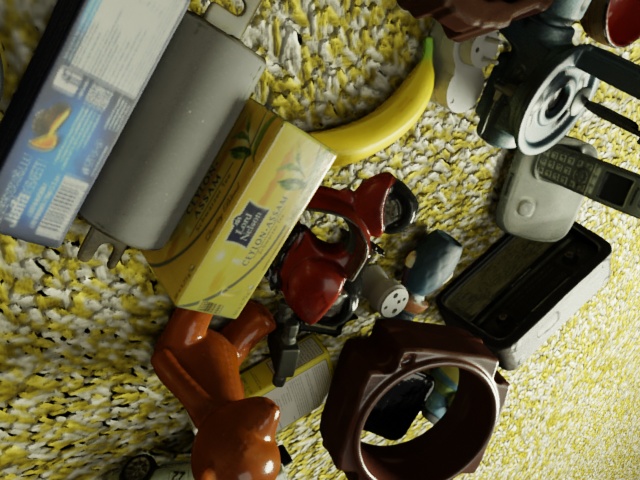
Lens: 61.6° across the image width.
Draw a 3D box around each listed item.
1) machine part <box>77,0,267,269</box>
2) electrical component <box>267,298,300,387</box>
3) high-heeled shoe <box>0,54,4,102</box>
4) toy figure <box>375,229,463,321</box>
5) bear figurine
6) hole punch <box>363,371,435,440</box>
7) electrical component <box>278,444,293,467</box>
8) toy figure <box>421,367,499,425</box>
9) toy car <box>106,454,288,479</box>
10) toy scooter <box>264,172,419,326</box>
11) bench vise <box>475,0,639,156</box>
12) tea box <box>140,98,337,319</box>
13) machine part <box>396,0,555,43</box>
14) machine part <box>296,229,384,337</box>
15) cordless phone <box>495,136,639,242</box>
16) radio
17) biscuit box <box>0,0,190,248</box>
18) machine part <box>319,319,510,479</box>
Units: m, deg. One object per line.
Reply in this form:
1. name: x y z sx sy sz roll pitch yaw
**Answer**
1. machine part: -0.113 -0.081 0.409 0.079 0.079 0.243 24 102 -43
2. electrical component: -0.042 0.115 0.595 0.021 0.063 0.093 1 121 -19
3. high-heeled shoe: -0.238 -0.131 0.285 0.145 0.086 0.248 36 90 -42
4. toy figure: 0.124 0.060 0.691 0.154 0.064 0.058 -58 172 16
5. bear figurine: -0.082 0.141 0.496 0.132 0.196 0.120 -52 132 2
6. hole punch: 0.076 0.193 0.736 0.115 0.092 0.142 26 104 -22
7. electrical component: -0.093 0.288 0.670 0.119 0.075 0.047 -22 130 -18
8. toy figure: 0.220 0.211 0.846 0.089 0.082 0.180 26 104 -46
9. toy car: -0.136 0.273 0.595 0.202 0.056 0.073 -7 128 4
10. toy scooter: -0.001 -0.002 0.536 0.135 0.075 0.183 25 112 -16
11. bench vise: 0.258 -0.164 0.520 0.129 0.241 0.223 -5 130 -42
12. tea box: -0.073 -0.031 0.457 0.068 0.098 0.169 22 102 -45
13. machine part: 0.132 -0.259 0.448 0.179 0.056 0.179 -3 97 -22
14. machine part: 0.023 0.055 0.628 0.084 0.039 0.138 15 110 -32
15. cordless phone: 0.327 -0.048 0.681 0.089 0.184 0.146 -12 125 -36
16. radio: 0.294 0.067 0.768 0.229 0.131 0.073 -41 136 -7
17. biscuit box: -0.169 -0.096 0.368 0.059 0.063 0.202 23 103 -43
18. machine part: 0.114 0.205 0.653 0.201 0.087 0.200 10 105 -21
